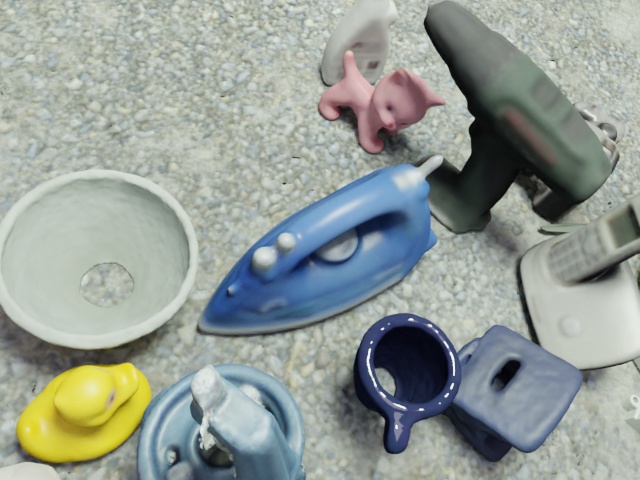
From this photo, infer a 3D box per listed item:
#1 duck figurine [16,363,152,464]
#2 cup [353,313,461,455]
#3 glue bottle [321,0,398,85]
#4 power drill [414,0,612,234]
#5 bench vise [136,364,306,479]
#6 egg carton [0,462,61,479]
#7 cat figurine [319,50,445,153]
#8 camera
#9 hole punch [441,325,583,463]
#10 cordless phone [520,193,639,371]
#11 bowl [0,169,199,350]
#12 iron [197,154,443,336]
[{"bbox_3d":[-0.187,0.130,0.452,0.105,0.086,0.077,-22,70,-23],"label":"duck figurine"},{"bbox_3d":[0.065,0.135,0.509,0.092,0.095,0.118,16,61,-5],"label":"cup"},{"bbox_3d":[0.054,-0.249,0.659,0.078,0.173,0.037,-6,65,-17],"label":"glue bottle"},{"bbox_3d":[0.167,-0.103,0.593,0.229,0.208,0.076,39,61,8],"label":"power drill"},{"bbox_3d":[-0.034,0.153,0.402,0.207,0.219,0.121,22,60,-2],"label":"bench vise"},{"bbox_3d":[-0.254,0.222,0.397,0.150,0.069,0.107,-14,68,-20],"label":"egg carton"},{"bbox_3d":[0.071,-0.165,0.652,0.127,0.117,0.067,39,61,7],"label":"cat figurine"},{"bbox_3d":[0.283,-0.121,0.694,0.137,0.100,0.143,35,60,5],"label":"camera"},{"bbox_3d":[0.169,0.139,0.536,0.101,0.091,0.109,44,62,10],"label":"hole punch"},{"bbox_3d":[0.287,0.041,0.562,0.094,0.185,0.147,-2,64,-15],"label":"cordless phone"},{"bbox_3d":[-0.194,0.025,0.511,0.167,0.074,0.167,6,62,-11],"label":"bowl"},{"bbox_3d":[0.005,0.002,0.535,0.259,0.141,0.118,-28,73,-25],"label":"iron"}]
